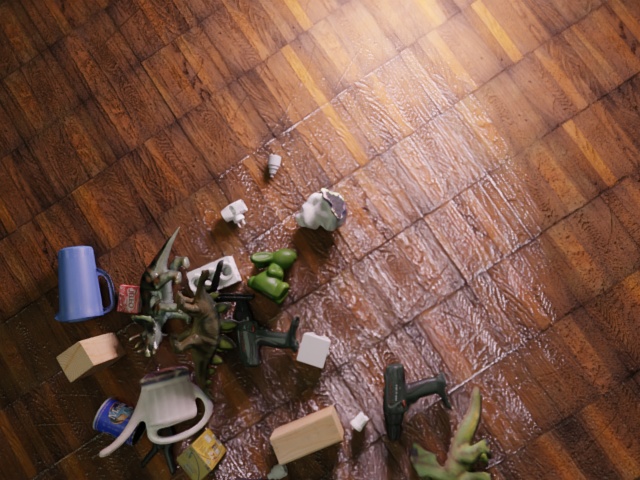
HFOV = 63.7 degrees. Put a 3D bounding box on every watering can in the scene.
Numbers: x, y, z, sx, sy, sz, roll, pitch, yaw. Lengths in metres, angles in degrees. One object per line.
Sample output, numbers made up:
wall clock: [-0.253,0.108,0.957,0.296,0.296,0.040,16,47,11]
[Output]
watering can: [-0.512,0.525,1.604,0.349,0.102,0.227,-9,75,-26]

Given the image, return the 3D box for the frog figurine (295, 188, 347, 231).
frog figurine: [0.005,-0.084,1.669,0.137,0.125,0.157,51,128,-2]

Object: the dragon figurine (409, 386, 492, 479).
dragon figurine: [0.391,0.660,1.558,0.242,0.121,0.415,-7,76,13]
